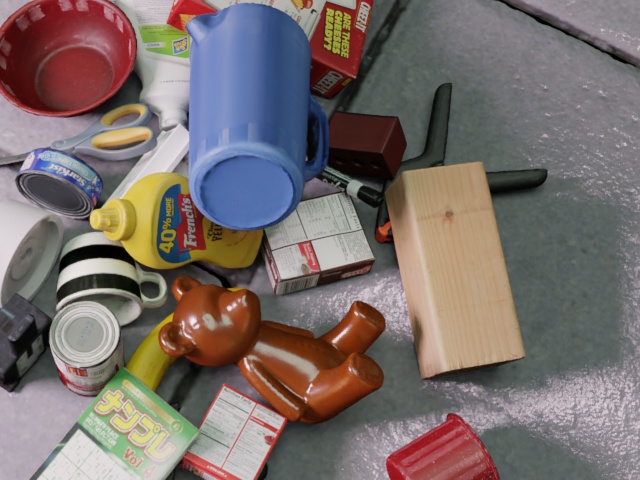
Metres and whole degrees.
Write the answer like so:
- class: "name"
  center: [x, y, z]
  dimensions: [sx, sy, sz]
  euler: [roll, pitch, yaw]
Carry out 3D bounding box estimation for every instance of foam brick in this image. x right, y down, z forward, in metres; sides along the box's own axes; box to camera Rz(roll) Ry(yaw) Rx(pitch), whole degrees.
- class: "foam brick"
  center: [0.049, -0.105, 1.182]
  dimensions: [0.078, 0.053, 0.051]
  euler: [8, 61, 26]

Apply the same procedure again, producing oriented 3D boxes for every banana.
- class: "banana"
  center: [-0.147, 0.114, 1.078]
  dimensions: [0.069, 0.037, 0.197]
  euler: [29, 62, 8]

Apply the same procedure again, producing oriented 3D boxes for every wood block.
- class: "wood block"
  center: [0.138, 0.033, 1.109]
  dimensions: [0.090, 0.090, 0.206]
  euler: [-8, 79, -11]

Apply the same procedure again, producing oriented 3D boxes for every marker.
- class: "marker"
  center: [0.021, -0.064, 1.158]
  dimensions: [0.121, 0.020, 0.020]
  euler: [29, 62, 33]

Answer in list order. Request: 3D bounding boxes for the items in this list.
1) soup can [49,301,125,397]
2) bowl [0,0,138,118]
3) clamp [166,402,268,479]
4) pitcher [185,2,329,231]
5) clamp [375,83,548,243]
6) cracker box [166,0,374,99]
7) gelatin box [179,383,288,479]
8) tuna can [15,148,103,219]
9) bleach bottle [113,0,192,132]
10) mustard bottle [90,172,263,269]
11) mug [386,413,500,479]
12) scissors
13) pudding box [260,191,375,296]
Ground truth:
- class: "soup can"
  center: [-0.225, 0.107, 1.035]
  dimensions: [0.068, 0.102, 0.068]
  euler: [3, 66, -7]
- class: "bowl"
  center: [-0.277, -0.193, 1.178]
  dimensions: [0.162, 0.055, 0.162]
  euler: [-1, 66, 2]
- class: "clamp"
  center: [-0.129, 0.251, 1.022]
  dimensions: [0.120, 0.039, 0.171]
  euler: [22, 63, 7]
- class: "pitcher"
  center: [-0.063, -0.119, 1.078]
  dimensions: [0.149, 0.145, 0.243]
  euler: [-2, 42, -1]
- class: "clamp"
  center: [0.146, -0.064, 1.201]
  dimensions: [0.164, 0.036, 0.209]
  euler: [37, 69, 9]
- class: "cracker box"
  center: [-0.050, -0.280, 1.218]
  dimensions: [0.213, 0.072, 0.164]
  euler: [23, 64, -20]
- class: "gelatin box"
  center: [-0.082, 0.194, 1.029]
  dimensions: [0.073, 0.030, 0.089]
  euler: [27, 56, 4]
- class: "tuna can"
  center: [-0.270, -0.059, 1.110]
  dimensions: [0.086, 0.086, 0.033]
  euler: [19, 62, 0]
- class: "bleach bottle"
  center: [-0.187, -0.237, 1.216]
  dimensions: [0.102, 0.068, 0.251]
  euler: [-6, 70, -8]
- class: "mustard bottle"
  center: [-0.144, -0.019, 1.069]
  dimensions: [0.191, 0.058, 0.096]
  euler: [0, 100, -44]
- class: "mug"
  center: [0.122, 0.239, 1.045]
  dimensions: [0.081, 0.093, 0.117]
  euler: [-27, 109, -14]
- class: "scissors"
  center: [-0.267, -0.112, 1.155]
  dimensions: [0.202, 0.016, 0.096]
  euler: [-1, 43, 15]
- class: "pudding box"
  center: [-0.008, 0.002, 1.149]
  dimensions: [0.113, 0.039, 0.090]
  euler: [-13, 66, -17]
